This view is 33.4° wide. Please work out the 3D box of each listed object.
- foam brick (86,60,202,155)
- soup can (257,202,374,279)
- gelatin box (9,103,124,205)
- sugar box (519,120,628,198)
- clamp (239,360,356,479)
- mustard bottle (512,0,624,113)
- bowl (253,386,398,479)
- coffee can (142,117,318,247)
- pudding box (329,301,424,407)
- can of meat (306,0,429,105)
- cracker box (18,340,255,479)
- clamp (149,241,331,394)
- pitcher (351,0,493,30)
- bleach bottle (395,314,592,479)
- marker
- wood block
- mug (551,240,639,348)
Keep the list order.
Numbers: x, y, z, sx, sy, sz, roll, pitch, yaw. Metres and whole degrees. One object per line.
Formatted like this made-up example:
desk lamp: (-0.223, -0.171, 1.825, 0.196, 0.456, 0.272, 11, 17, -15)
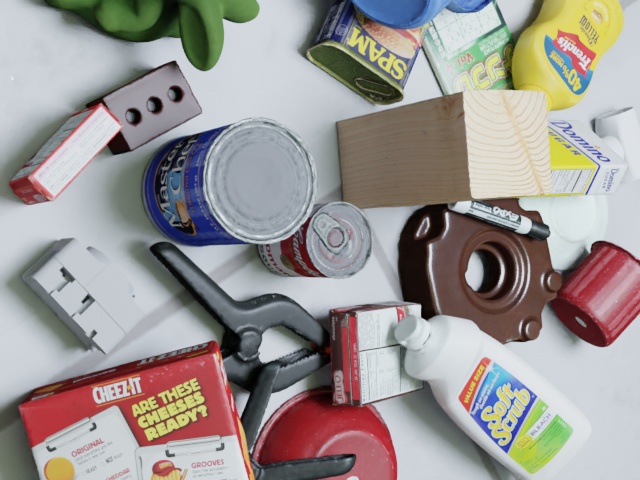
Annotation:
foam brick: (-0.152, -0.114, 0.923, 0.078, 0.051, 0.053, -34, 105, -25)
soup can: (-0.006, 0.001, 0.972, 0.068, 0.102, 0.068, 1, 89, -29)
gelatin box: (-0.210, -0.069, 0.878, 0.030, 0.073, 0.089, 46, 69, -20)
sugar box: (0.222, -0.086, 1.104, 0.175, 0.093, 0.048, -6, 131, -28)
clamp: (-0.055, 0.205, 0.948, 0.120, 0.039, 0.171, 43, 88, 7)
mustard bottle: (0.253, -0.195, 1.134, 0.096, 0.058, 0.191, 46, 63, -26)
bowl: (0.017, 0.222, 1.008, 0.161, 0.055, 0.162, 1, 89, -29)
coffee can: (-0.080, -0.046, 0.910, 0.102, 0.141, 0.103, 1, 89, -29)
pudding box: (0.055, 0.107, 1.019, 0.113, 0.039, 0.090, -3, 92, -50)
can of meat: (0.049, -0.193, 1.034, 0.102, 0.058, 0.084, 31, 72, -25)
cracker box: (-0.136, 0.208, 0.886, 0.164, 0.072, 0.214, -15, 96, -3)
clamp: (-0.078, 0.102, 0.967, 0.209, 0.036, 0.164, 15, 91, -31)
pitcher: (0.123, -0.295, 1.007, 0.149, 0.145, 0.242, 38, 56, 1)
bleach bottle: (0.159, 0.151, 1.048, 0.250, 0.068, 0.102, 37, 100, -32)
marker: (0.181, -0.022, 1.063, 0.121, 0.020, 0.020, 17, 81, -25)
wood block: (0.107, -0.078, 0.977, 0.090, 0.206, 0.091, -4, 90, -29)
mug: (0.307, 0.067, 1.159, 0.081, 0.093, 0.117, -44, 148, -14)
